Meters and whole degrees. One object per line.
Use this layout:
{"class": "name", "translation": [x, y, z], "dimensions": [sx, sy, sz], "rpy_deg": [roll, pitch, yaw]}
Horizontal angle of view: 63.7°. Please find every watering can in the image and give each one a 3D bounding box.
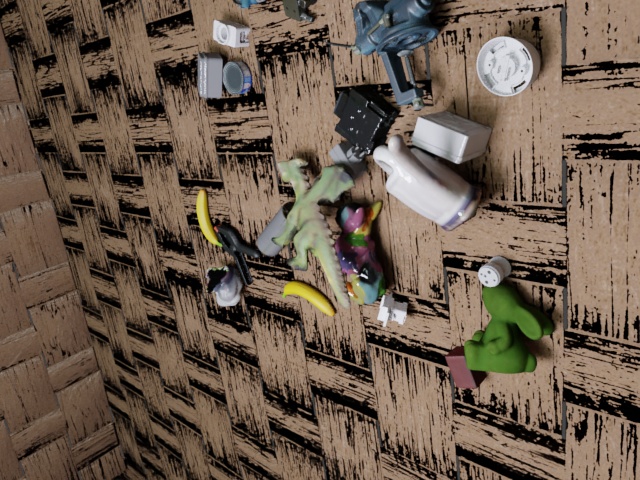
{"class": "watering can", "translation": [0.194, -0.107, 0.950], "dimensions": [0.225, 0.104, 0.348], "rpy_deg": [34, 5, 2]}

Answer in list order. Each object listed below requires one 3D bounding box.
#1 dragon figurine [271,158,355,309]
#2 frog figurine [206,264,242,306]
{"class": "dragon figurine", "translation": [0.004, -0.059, 1.178], "dimensions": [0.122, 0.239, 0.417], "rpy_deg": [3, 31, -39]}
{"class": "frog figurine", "translation": [-0.293, 0.160, 1.670], "dimensions": [0.140, 0.123, 0.156], "rpy_deg": [47, -7, 46]}
